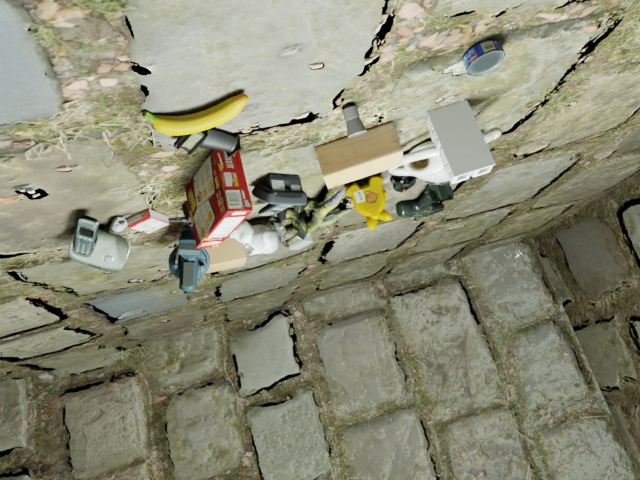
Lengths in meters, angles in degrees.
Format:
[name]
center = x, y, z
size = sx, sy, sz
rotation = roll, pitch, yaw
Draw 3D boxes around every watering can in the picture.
[watering can]
center = 0.367, -0.235, 1.472
size = 0.345, 0.105, 0.224
rotation = -13, -11, 32

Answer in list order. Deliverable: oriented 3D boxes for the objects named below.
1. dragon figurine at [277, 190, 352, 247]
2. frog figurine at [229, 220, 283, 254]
[dragon figurine]
center = 0.005, -0.085, 1.692
size = 0.405, 0.122, 0.245
rotation = -26, -5, 41
[frog figurine]
center = -0.208, -0.008, 1.642
size = 0.160, 0.121, 0.139
rotation = -12, 23, -27
